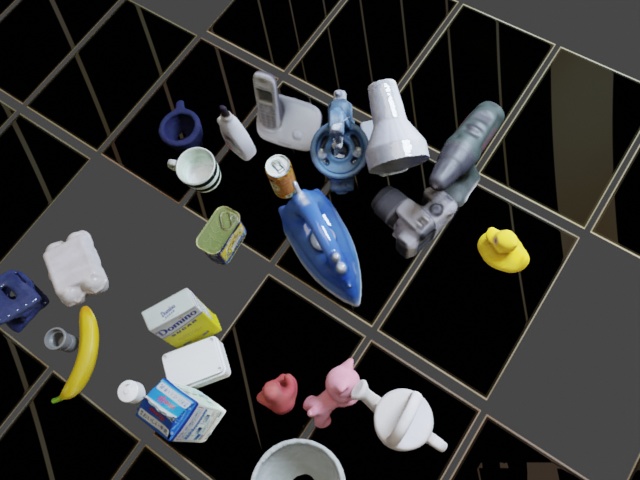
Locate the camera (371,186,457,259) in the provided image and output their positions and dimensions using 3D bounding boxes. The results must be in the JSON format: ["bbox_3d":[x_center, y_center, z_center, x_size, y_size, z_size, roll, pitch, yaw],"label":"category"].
[{"bbox_3d":[0.180,-0.060,1.145,0.143,0.101,0.136,-43,71,-10],"label":"camera"}]

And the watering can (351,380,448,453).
[{"bbox_3d":[0.133,0.301,0.966,0.172,0.194,0.101,9,71,9],"label":"watering can"}]

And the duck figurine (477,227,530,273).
[{"bbox_3d":[0.360,0.013,1.108,0.104,0.086,0.077,37,77,17],"label":"duck figurine"}]

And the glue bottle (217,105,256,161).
[{"bbox_3d":[-0.185,-0.234,1.206,0.078,0.173,0.037,38,78,17],"label":"glue bottle"}]

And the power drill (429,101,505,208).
[{"bbox_3d":[0.274,-0.149,1.111,0.075,0.208,0.230,31,76,16],"label":"power drill"}]

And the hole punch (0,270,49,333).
[{"bbox_3d":[-0.630,0.117,1.164,0.108,0.091,0.101,37,77,17],"label":"hole punch"}]

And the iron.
[{"bbox_3d":[0.010,0.004,1.116,0.118,0.141,0.258,-29,70,-5],"label":"iron"}]

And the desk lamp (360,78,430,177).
[{"bbox_3d":[0.137,-0.206,1.143,0.118,0.214,0.203,-12,69,1],"label":"desk lamp"}]

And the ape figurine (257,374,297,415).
[{"bbox_3d":[-0.080,0.281,1.049,0.078,0.092,0.076,-13,69,1],"label":"ape figurine"}]

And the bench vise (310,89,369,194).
[{"bbox_3d":[0.027,-0.222,1.156,0.121,0.220,0.207,-18,69,-1],"label":"bench vise"}]

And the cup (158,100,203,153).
[{"bbox_3d":[-0.296,-0.238,1.261,0.091,0.095,0.117,-8,69,3],"label":"cup"}]

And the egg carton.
[{"bbox_3d":[-0.504,0.059,1.185,0.107,0.069,0.150,-29,70,-5],"label":"egg carton"}]

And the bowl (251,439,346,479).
[{"bbox_3d":[-0.035,0.434,0.997,0.167,0.075,0.167,-2,70,5],"label":"bowl"}]

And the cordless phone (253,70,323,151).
[{"bbox_3d":[-0.071,-0.275,1.204,0.147,0.185,0.094,16,72,11],"label":"cordless phone"}]

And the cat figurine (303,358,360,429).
[{"bbox_3d":[0.025,0.275,1.027,0.128,0.118,0.067,-40,71,-9],"label":"cat figurine"}]
